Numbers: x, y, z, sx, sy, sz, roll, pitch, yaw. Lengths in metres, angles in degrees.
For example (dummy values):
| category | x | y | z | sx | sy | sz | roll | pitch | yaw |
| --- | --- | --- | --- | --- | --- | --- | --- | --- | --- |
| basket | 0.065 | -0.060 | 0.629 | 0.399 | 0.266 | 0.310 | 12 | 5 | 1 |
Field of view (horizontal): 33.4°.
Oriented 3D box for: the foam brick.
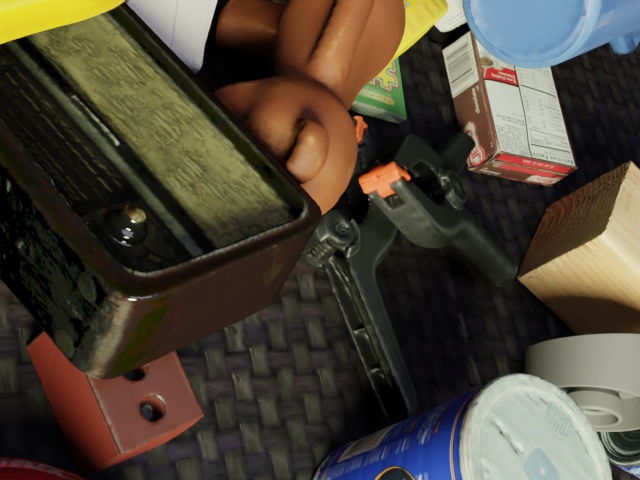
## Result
| category | x | y | z | sx | sy | sz | roll | pitch | yaw |
| --- | --- | --- | --- | --- | --- | --- | --- | --- | --- |
| foam brick | -0.105 | 0.072 | 0.546 | 0.052 | 0.051 | 0.078 | -20 | 80 | -42 |

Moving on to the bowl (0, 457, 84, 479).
| category | x | y | z | sx | sy | sz | roll | pitch | yaw |
| --- | --- | --- | --- | --- | --- | --- | --- | --- | --- |
| bowl | -0.133 | 0.162 | 0.456 | 0.162 | 0.055 | 0.162 | 13 | 55 | -20 |

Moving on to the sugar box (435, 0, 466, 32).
| category | x | y | z | sx | sy | sz | roll | pitch | yaw |
| --- | --- | --- | --- | --- | --- | --- | --- | --- | --- |
| sugar box | 0.065 | -0.255 | 0.837 | 0.176 | 0.048 | 0.093 | 45 | 45 | -27 |

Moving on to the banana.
| category | x | y | z | sx | sy | sz | roll | pitch | yaw |
| --- | --- | --- | --- | --- | --- | --- | --- | --- | --- |
| banana | -0.163 | -0.087 | 0.478 | 0.069 | 0.037 | 0.197 | 34 | 45 | 1 |

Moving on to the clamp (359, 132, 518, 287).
| category | x | y | z | sx | sy | sz | roll | pitch | yaw |
| --- | --- | --- | --- | --- | --- | --- | --- | --- | --- |
| clamp | 0.085 | -0.021 | 0.728 | 0.171 | 0.039 | 0.120 | -6 | 68 | -58 |

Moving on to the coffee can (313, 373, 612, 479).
| category | x | y | z | sx | sy | sz | roll | pitch | yaw |
| --- | --- | --- | --- | --- | --- | --- | --- | --- | --- |
| coffee can | 0.073 | 0.142 | 0.585 | 0.102 | 0.141 | 0.103 | 18 | 57 | -30 |

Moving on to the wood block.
| category | x | y | z | sx | sy | sz | roll | pitch | yaw |
| --- | --- | --- | --- | --- | --- | --- | --- | --- | --- |
| wood block | 0.261 | 0.052 | 0.812 | 0.206 | 0.091 | 0.090 | 43 | 49 | -12 |

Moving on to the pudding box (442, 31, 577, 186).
| category | x | y | z | sx | sy | sz | roll | pitch | yaw |
| --- | --- | --- | --- | --- | --- | --- | --- | --- | --- |
| pudding box | 0.150 | -0.103 | 0.845 | 0.089 | 0.039 | 0.113 | 8 | 64 | -36 |

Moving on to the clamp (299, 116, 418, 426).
| category | x | y | z | sx | sy | sz | roll | pitch | yaw |
| --- | --- | --- | --- | --- | --- | --- | --- | --- | --- |
| clamp | -0.004 | 0.001 | 0.671 | 0.164 | 0.036 | 0.210 | 24 | 52 | -25 |

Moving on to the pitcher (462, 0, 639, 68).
| category | x | y | z | sx | sy | sz | roll | pitch | yaw |
| --- | --- | --- | --- | --- | --- | --- | --- | --- | --- |
| pitcher | 0.206 | -0.224 | 0.856 | 0.149 | 0.145 | 0.242 | 43 | 36 | 10 |

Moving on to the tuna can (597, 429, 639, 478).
| category | x | y | z | sx | sy | sz | roll | pitch | yaw |
| --- | --- | --- | --- | --- | --- | --- | --- | --- | --- |
| tuna can | 0.238 | 0.127 | 0.757 | 0.033 | 0.086 | 0.086 | 29 | 52 | -21 |

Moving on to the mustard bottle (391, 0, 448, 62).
| category | x | y | z | sx | sy | sz | roll | pitch | yaw |
| --- | --- | --- | --- | --- | --- | --- | --- | --- | --- |
| mustard bottle | -0.002 | -0.207 | 0.749 | 0.191 | 0.058 | 0.096 | 49 | 60 | -3 |
